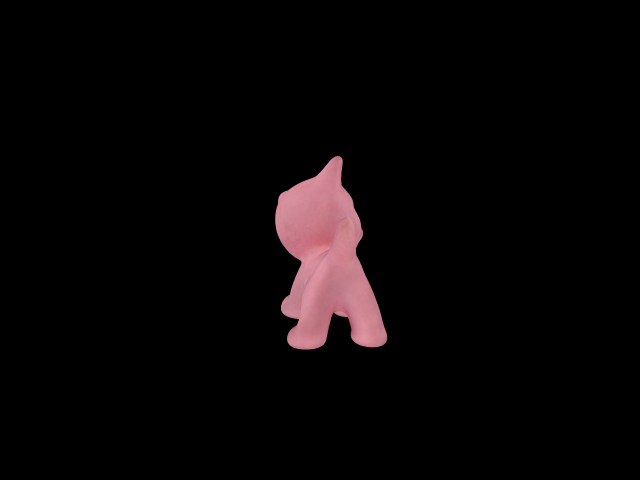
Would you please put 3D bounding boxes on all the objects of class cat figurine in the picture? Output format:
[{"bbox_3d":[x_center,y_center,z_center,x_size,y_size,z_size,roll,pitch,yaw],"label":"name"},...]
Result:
[{"bbox_3d":[0.004,0.001,0.400,0.067,0.118,0.127,-2,11,-11],"label":"cat figurine"}]
